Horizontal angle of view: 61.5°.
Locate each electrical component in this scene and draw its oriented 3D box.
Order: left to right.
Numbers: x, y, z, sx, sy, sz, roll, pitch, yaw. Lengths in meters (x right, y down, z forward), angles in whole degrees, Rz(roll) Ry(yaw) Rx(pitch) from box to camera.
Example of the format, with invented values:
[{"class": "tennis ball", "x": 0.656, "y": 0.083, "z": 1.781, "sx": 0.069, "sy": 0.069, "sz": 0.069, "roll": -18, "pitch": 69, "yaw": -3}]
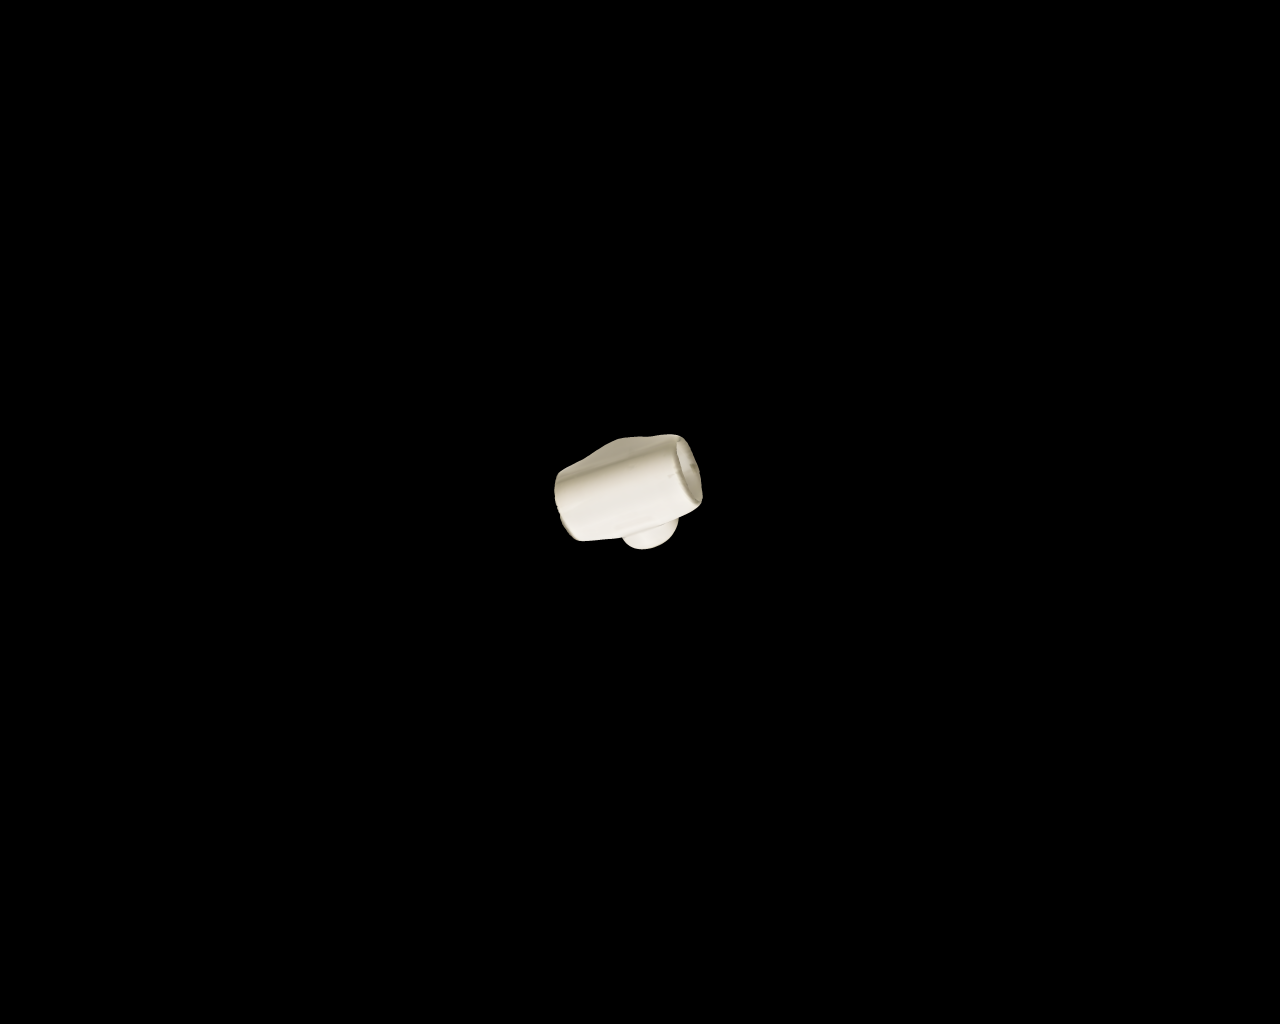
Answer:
[{"class": "electrical component", "x": 0.001, "y": -0.003, "z": 0.650, "sx": 0.077, "sy": 0.043, "sz": 0.079, "roll": -17, "pitch": -48, "yaw": 16}]
